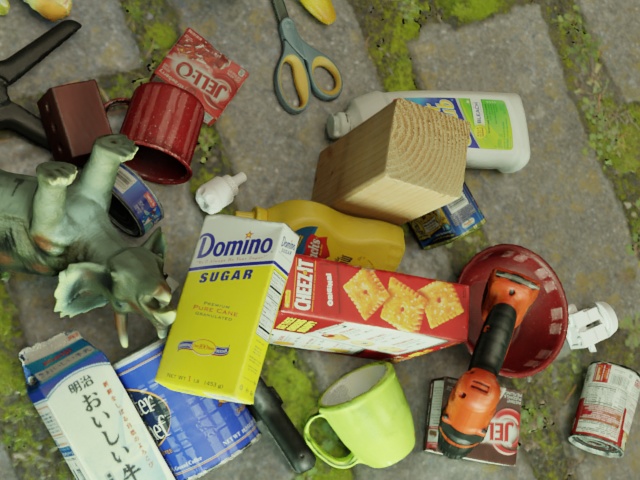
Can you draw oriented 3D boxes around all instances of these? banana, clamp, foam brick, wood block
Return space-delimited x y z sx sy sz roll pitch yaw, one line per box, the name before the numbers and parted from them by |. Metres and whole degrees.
banana | -0.023 -0.358 1.298 0.069 0.037 0.198 -4 80 -22
clamp | -0.056 0.183 1.147 0.039 0.120 0.171 -29 71 -14
foam brick | -0.252 -0.120 1.106 0.051 0.053 0.078 -17 88 -31
clamp | -0.337 -0.162 1.121 0.209 0.036 0.164 2 78 -26
wood block | 0.072 -0.074 1.183 0.090 0.206 0.090 16 73 -20

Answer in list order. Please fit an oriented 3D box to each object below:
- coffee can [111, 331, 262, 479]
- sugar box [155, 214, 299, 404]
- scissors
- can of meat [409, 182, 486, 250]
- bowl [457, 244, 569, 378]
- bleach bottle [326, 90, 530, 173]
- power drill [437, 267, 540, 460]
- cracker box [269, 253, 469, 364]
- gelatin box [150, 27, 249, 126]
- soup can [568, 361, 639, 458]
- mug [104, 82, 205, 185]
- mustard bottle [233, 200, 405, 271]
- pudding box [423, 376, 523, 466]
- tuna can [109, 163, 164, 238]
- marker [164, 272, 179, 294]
coffee can | -0.138 0.164 1.099 0.102 0.103 0.140 -29 91 -26
sugar box | -0.089 0.064 1.032 0.093 0.048 0.176 7 74 24
scissors | -0.021 -0.249 1.287 0.096 0.016 0.202 1 78 -24
can of meat | 0.140 -0.040 1.264 0.057 0.102 0.084 -32 94 -25
bowl | 0.220 0.089 1.295 0.161 0.055 0.162 5 77 -22
bleach bottle | 0.130 -0.131 1.302 0.250 0.068 0.102 -3 79 -21
power drill | 0.181 0.138 1.171 0.057 0.184 0.187 20 61 7
cracker box | 0.029 0.076 1.156 0.213 0.164 0.072 12 72 -21
gelatin box | -0.137 -0.186 1.216 0.089 0.030 0.073 37 67 -12
soup can | 0.353 0.209 1.320 0.068 0.069 0.102 27 69 -16
mug | -0.184 -0.120 1.154 0.117 0.093 0.081 14 68 0
mustard bottle | -0.008 0.002 1.195 0.191 0.096 0.058 17 45 -18
pudding box | 0.182 0.215 1.260 0.113 0.039 0.090 13 75 -20
tuna can | -0.206 -0.043 1.124 0.086 0.086 0.033 48 67 -7
marker | -0.205 0.017 1.149 0.121 0.020 0.020 39 67 -11
